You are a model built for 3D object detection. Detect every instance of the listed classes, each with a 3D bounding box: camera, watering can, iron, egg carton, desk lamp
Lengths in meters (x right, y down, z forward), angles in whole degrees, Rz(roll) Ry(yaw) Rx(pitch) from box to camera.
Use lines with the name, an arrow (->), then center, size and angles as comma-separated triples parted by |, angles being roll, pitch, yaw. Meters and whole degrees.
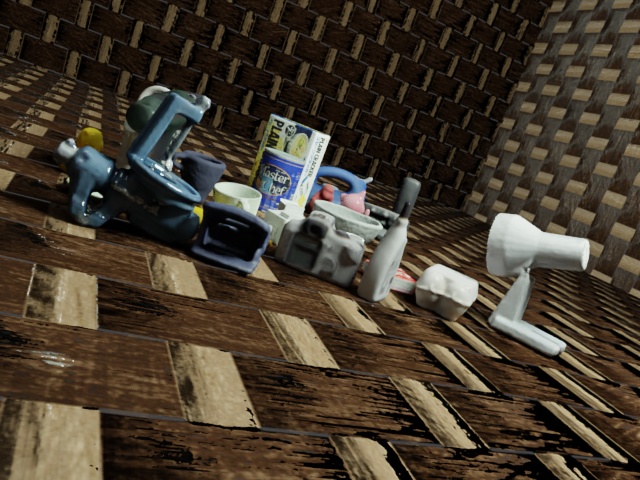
camera -> 0.009, 0.004, 1.007 | 0.143, 0.101, 0.137 | 22, 11, 4
watering can -> -0.348, -0.220, 1.179 | 0.101, 0.194, 0.172 | 17, 12, -18
iron -> 0.022, -0.149, 1.639 | 0.259, 0.141, 0.118 | 18, 12, -12
egg carton -> 0.234, 0.095, 1.059 | 0.107, 0.069, 0.151 | 24, 12, 18
desk lamp -> 0.392, 0.074, 1.068 | 0.202, 0.213, 0.118 | 28, 13, 31

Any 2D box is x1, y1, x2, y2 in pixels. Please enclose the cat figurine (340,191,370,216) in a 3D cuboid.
cat figurine -> 0.088, -0.070, 1.444 | 0.067, 0.118, 0.127 | 15, 13, -26

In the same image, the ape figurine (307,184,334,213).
ape figurine -> 0.009, -0.107, 1.543 | 0.078, 0.092, 0.076 | 17, 12, -19

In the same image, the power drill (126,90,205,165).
power drill -> -0.291, -0.181, 1.063 | 0.075, 0.208, 0.230 | 22, 11, 7

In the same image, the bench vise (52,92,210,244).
bench vise -> -0.245, -0.112, 0.793 | 0.208, 0.220, 0.121 | 11, 15, -41

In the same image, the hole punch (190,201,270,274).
hole punch -> -0.130, -0.011, 0.856 | 0.108, 0.091, 0.101 | 20, 11, -2

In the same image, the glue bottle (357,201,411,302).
glue bottle -> 0.116, 0.017, 0.948 | 0.037, 0.173, 0.078 | 26, 12, 24

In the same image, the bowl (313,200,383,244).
bowl -> 0.053, -0.028, 1.297 | 0.167, 0.075, 0.167 | 20, 11, -4

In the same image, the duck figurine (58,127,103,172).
duck figurine -> -0.429, -0.164, 1.049 | 0.077, 0.086, 0.104 | 20, 11, -2

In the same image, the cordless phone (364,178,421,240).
cordless phone -> 0.183, -0.091, 1.541 | 0.147, 0.185, 0.094 | 21, 11, 4

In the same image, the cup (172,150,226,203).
cup -> -0.257, -0.126, 1.156 | 0.118, 0.095, 0.091 | 10, 16, -44
